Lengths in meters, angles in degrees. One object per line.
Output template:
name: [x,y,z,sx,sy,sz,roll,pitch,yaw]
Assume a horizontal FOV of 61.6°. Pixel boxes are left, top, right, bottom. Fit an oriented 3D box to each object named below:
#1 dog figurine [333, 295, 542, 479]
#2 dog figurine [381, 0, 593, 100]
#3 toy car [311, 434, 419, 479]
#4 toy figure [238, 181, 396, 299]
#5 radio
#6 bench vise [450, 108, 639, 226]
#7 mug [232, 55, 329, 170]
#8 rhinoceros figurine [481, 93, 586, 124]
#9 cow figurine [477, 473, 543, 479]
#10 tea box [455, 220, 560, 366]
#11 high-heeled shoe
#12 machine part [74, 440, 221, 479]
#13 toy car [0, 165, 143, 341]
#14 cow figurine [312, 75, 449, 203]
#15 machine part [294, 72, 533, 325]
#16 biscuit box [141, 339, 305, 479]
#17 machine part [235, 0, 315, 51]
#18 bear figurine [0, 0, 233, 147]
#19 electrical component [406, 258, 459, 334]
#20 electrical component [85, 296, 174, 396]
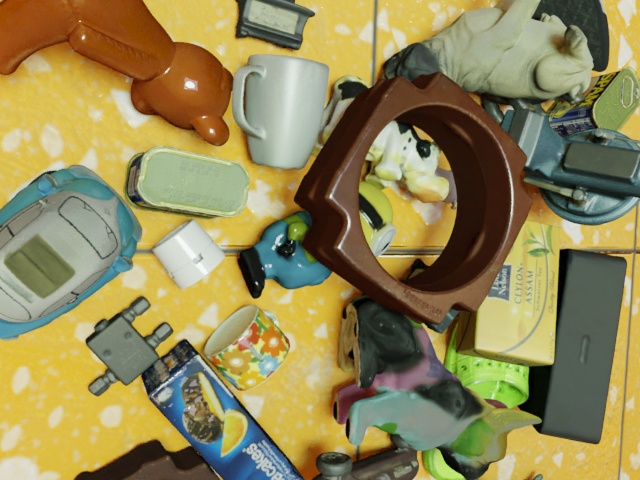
dog figurine: [0.129,0.162,0.598,0.219,0.108,0.191,8,81,-12]
dog figurine: [0.186,-0.184,0.608,0.190,0.121,0.172,-38,97,22]
toy car: [0.060,0.275,0.608,0.202,0.053,0.089,8,87,-46]
toy figure: [0.000,-0.002,0.569,0.180,0.082,0.089,-20,104,-21]
radio: [0.320,0.129,0.699,0.073,0.131,0.229,11,89,6]
bench vise: [0.303,-0.082,0.678,0.240,0.224,0.128,18,78,-58]
mug: [-0.042,-0.124,0.532,0.109,0.081,0.107,-13,111,-57]
rhinoceros figurine: [0.288,-0.217,0.702,0.190,0.073,0.112,-22,90,-19]
cow figurine: [0.257,0.373,0.722,0.195,0.086,0.127,28,88,-24]
tea box: [0.229,0.061,0.655,0.098,0.068,0.169,10,74,-5]
high-heeled shoe: [0.297,-0.324,0.670,0.145,0.086,0.248,-36,96,-45]
machine part: [-0.168,0.287,0.520,0.179,0.056,0.179,-2,95,-27]
toy car: [-0.228,0.011,0.446,0.161,0.103,0.109,-43,109,-19]
cow figurine: [0.078,-0.108,0.600,0.167,0.068,0.098,26,76,-17]
machine part: [0.092,-0.038,0.520,0.201,0.087,0.201,36,78,-23]
biscuit box: [-0.093,0.197,0.546,0.059,0.063,0.202,-40,110,-16]
machine part: [-0.044,-0.270,0.552,0.084,0.039,0.138,5,93,-18]
bear figurine: [-0.169,-0.159,0.471,0.195,0.132,0.120,46,35,-51]
electrical component: [0.139,0.064,0.619,0.047,0.119,0.075,44,72,-22]
electrical component: [-0.190,0.102,0.514,0.094,0.021,0.063,-42,110,-17]
